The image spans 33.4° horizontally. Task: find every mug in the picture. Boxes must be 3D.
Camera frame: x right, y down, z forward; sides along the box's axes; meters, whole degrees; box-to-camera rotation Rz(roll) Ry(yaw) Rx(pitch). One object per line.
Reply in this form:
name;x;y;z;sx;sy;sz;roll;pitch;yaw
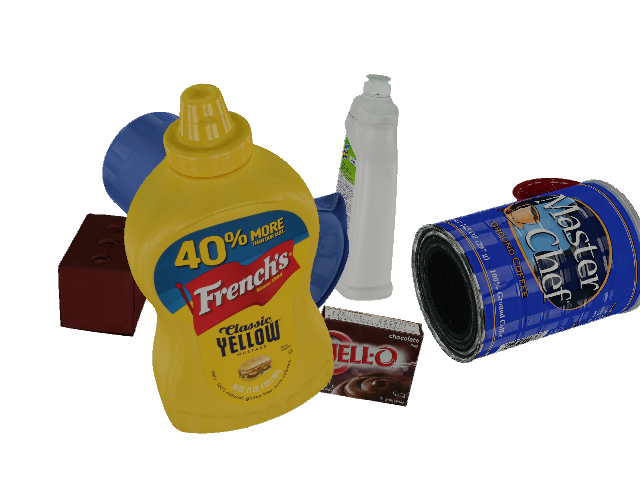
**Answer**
mug;0.277;-0.023;1.244;0.093;0.081;0.117;20;33;40

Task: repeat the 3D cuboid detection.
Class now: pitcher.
pitcher;-0.105;-0.017;1.005;0.148;0.145;0.243;-17;41;-41

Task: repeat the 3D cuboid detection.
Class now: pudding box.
pudding box;0.048;0.126;1.162;0.113;0.090;0.039;9;24;-4

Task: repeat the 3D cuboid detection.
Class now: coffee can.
coffee can;0.152;0.021;0.777;0.140;0.103;0.103;-15;5;-18

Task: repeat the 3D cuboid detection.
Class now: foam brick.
foam brick;-0.149;0.023;0.751;0.053;0.051;0.078;6;29;0

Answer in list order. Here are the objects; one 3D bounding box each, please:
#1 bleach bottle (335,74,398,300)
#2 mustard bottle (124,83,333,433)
bleach bottle;0.055;-0.064;1.235;0.068;0.251;0.103;-2;23;-20
mustard bottle;-0.047;0.009;0.535;0.096;0.192;0.058;-15;38;-13
